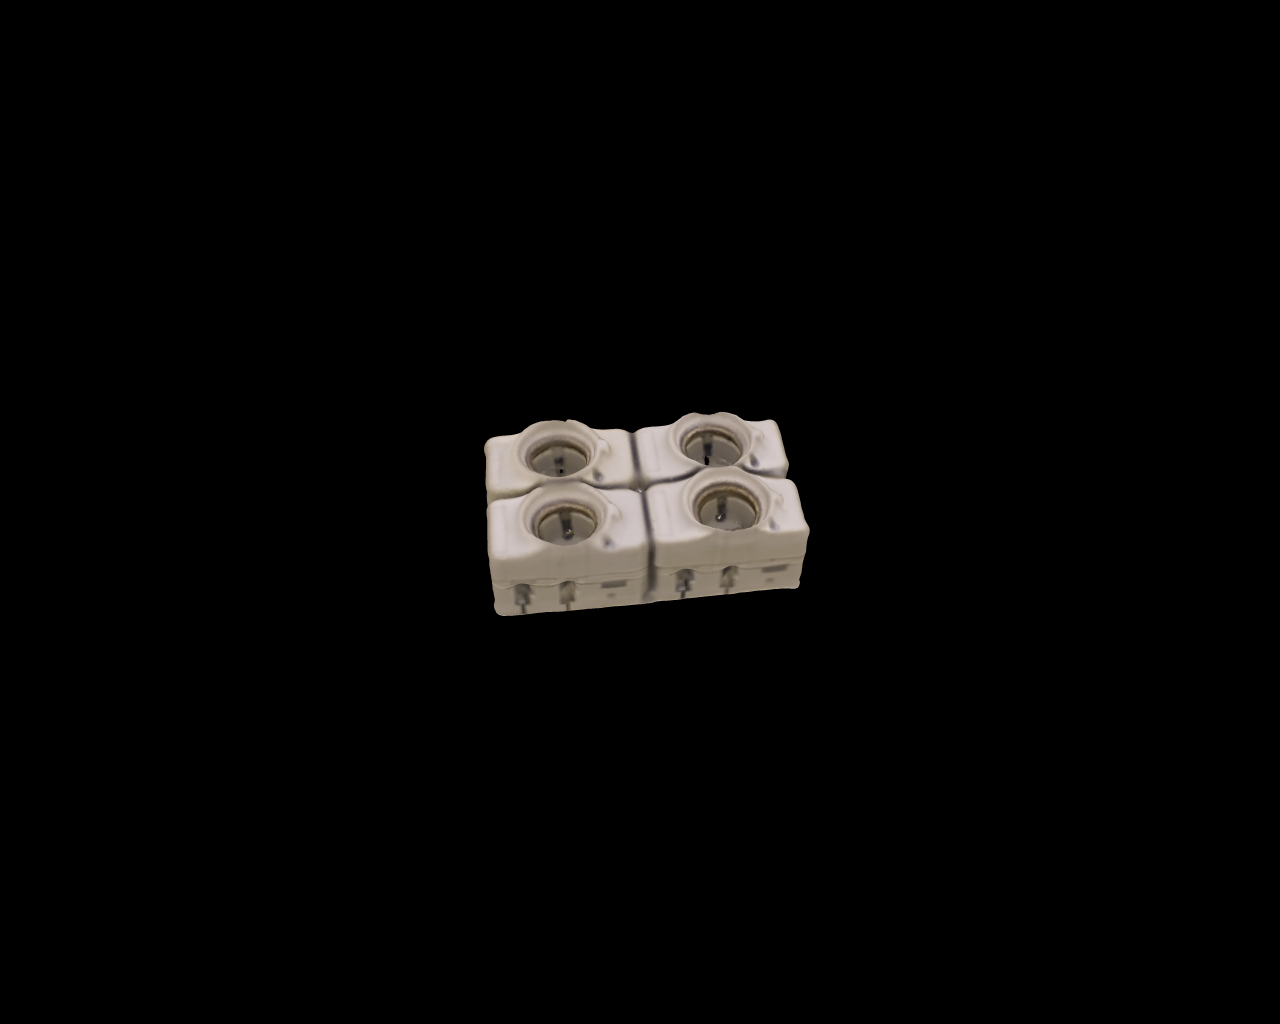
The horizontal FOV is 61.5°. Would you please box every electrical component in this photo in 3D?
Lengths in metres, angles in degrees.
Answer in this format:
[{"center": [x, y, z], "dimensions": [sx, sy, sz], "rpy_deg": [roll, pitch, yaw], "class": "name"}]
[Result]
[{"center": [0.001, -0.003, 0.650], "dimensions": [0.186, 0.105, 0.060], "rpy_deg": [-4, -43, -4], "class": "electrical component"}]
